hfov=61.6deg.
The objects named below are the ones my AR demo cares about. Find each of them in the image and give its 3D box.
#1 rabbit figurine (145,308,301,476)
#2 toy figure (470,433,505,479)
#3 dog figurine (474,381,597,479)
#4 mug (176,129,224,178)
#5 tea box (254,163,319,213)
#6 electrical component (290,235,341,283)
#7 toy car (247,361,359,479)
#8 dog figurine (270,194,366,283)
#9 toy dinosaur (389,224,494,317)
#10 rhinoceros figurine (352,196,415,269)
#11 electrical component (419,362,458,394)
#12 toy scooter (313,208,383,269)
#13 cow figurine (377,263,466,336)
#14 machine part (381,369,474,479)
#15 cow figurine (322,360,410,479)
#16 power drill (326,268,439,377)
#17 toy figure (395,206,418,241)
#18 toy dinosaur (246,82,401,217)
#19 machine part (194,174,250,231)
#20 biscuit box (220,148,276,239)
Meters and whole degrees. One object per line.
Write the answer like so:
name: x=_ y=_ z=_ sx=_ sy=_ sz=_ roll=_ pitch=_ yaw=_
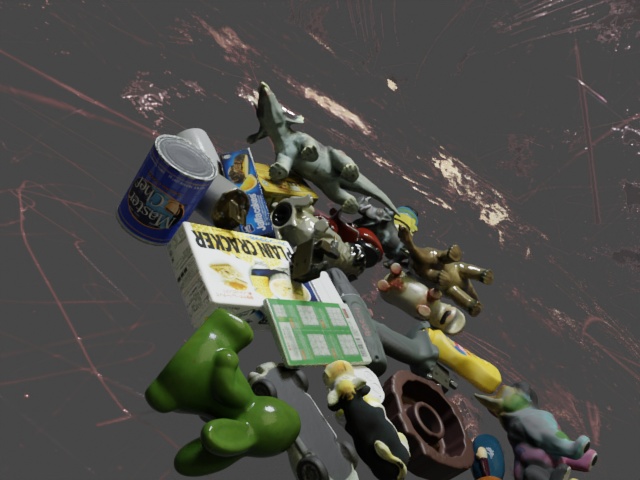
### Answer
rabbit figurine: x=-0.099 y=0.186 z=0.613 sx=0.170 sy=0.121 sz=0.159 roll=37 pitch=32 yaw=2
toy figure: x=0.272 y=0.385 z=0.857 sx=0.064 sy=0.057 sz=0.154 roll=30 pitch=32 yaw=-6
dog figurine: x=0.367 y=0.363 z=0.970 sx=0.108 sy=0.191 sz=0.219 roll=42 pitch=-10 yaw=-38
mug: x=-0.228 y=-0.145 z=1.037 sx=0.107 sy=0.081 sz=0.109 roll=60 pitch=15 yaw=18
tea box: x=-0.096 y=-0.103 z=1.139 sx=0.169 sy=0.068 sz=0.098 roll=4 pitch=41 yaw=-49
electrical component: x=-0.009 y=0.030 z=0.862 sx=0.045 sy=0.102 sz=0.078 roll=20 pitch=58 yaw=-29
toy car: x=-0.024 y=0.244 z=0.696 sx=0.073 sy=0.056 sz=0.202 roll=-6 pitch=49 yaw=-48
dog figurine: x=-0.004 y=0.000 z=1.088 sx=0.190 sy=0.121 sz=0.172 roll=32 pitch=22 yaw=-52
toy dinosaur: x=0.284 y=0.082 z=1.210 sx=0.199 sy=0.105 sz=0.470 roll=26 pitch=-10 yaw=49
rhinoceros figurine: x=0.144 y=-0.020 z=1.276 sx=0.190 sy=0.112 sz=0.073 roll=44 pitch=27 yaw=-8
electrical component: x=0.226 y=0.264 z=1.027 sx=0.094 sy=0.021 sz=0.063 roll=37 pitch=26 yaw=-6
toy scooter: x=0.061 y=-0.017 z=1.206 sx=0.184 sy=0.075 sz=0.135 roll=29 pitch=27 yaw=-10
cow figurine: x=0.214 y=0.138 z=1.131 sx=0.195 sy=0.085 sz=0.127 roll=31 pitch=-13 yaw=14
machine part: x=0.165 y=0.296 z=0.859 sx=0.179 sy=0.056 sz=0.179 roll=31 pitch=28 yaw=-19
cow figurine: x=0.057 y=0.242 z=0.723 sx=0.167 sy=0.068 sz=0.098 roll=55 pitch=-3 yaw=7
power drill: x=0.112 y=0.158 z=0.984 sx=0.207 sy=0.086 sz=0.232 roll=29 pitch=29 yaw=-29
toy figure: x=0.211 y=-0.036 z=1.425 sx=0.089 sy=0.082 sz=0.180 roll=21 pitch=33 yaw=5
toy dinosaur: x=-0.005 y=-0.171 z=1.173 sx=0.404 sy=0.131 sz=0.192 roll=31 pitch=24 yaw=-29
machine part: x=-0.197 y=-0.084 z=0.913 sx=0.243 sy=0.079 sz=0.079 roll=34 pitch=19 yaw=35
biscuit box: x=-0.133 y=-0.073 z=0.991 sx=0.059 sy=0.062 sz=0.203 roll=-15 pitch=59 yaw=-9
